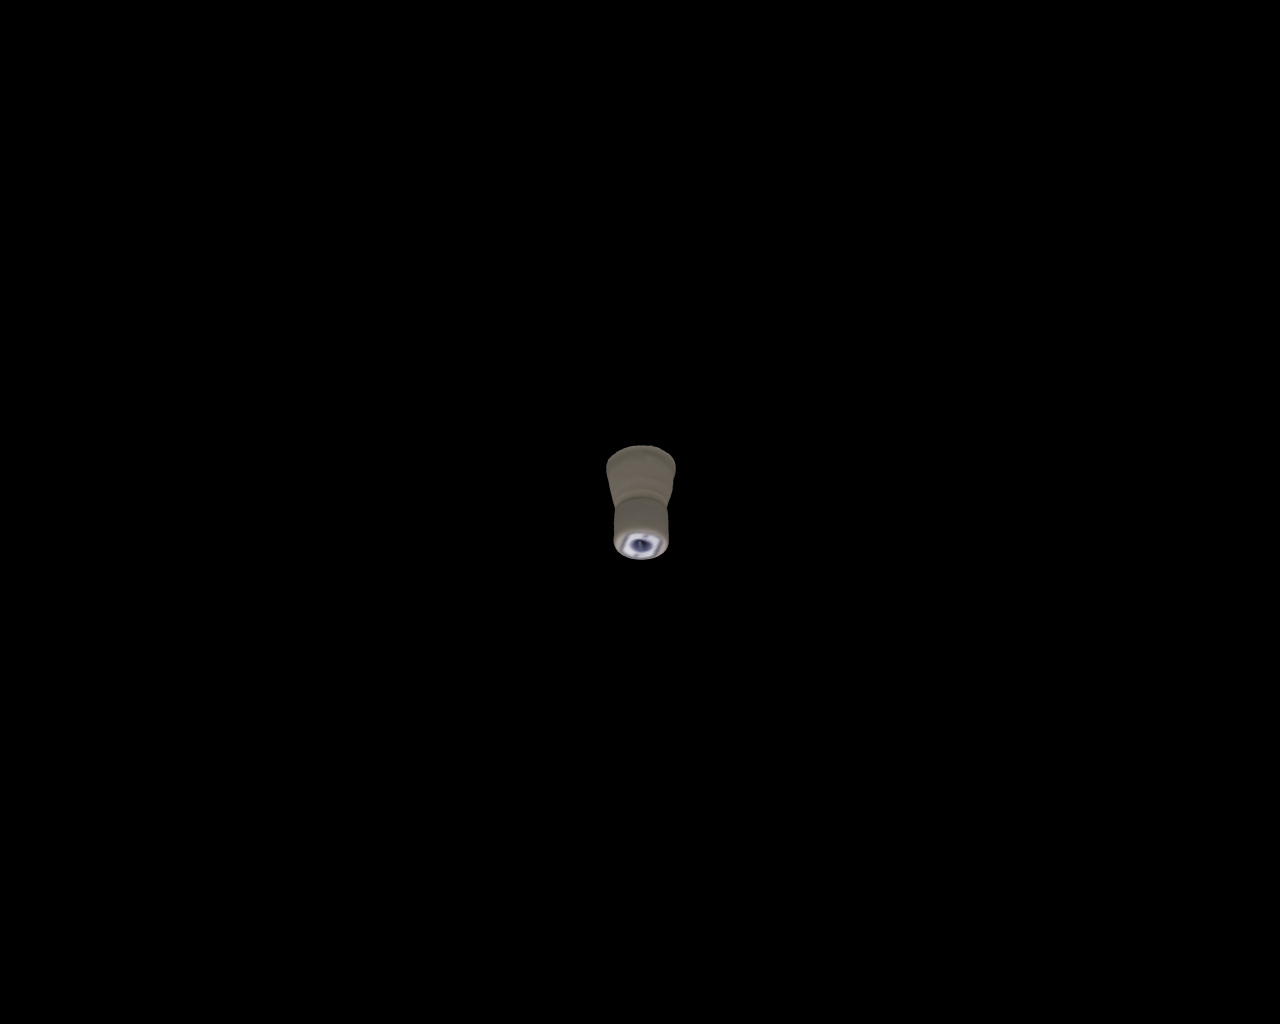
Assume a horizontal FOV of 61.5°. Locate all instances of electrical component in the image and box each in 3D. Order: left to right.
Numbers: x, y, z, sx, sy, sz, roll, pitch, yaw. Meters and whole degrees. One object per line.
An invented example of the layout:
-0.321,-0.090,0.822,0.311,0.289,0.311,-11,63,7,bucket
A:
0.001,-0.003,0.650,0.044,0.065,0.044,0,-39,0,electrical component
